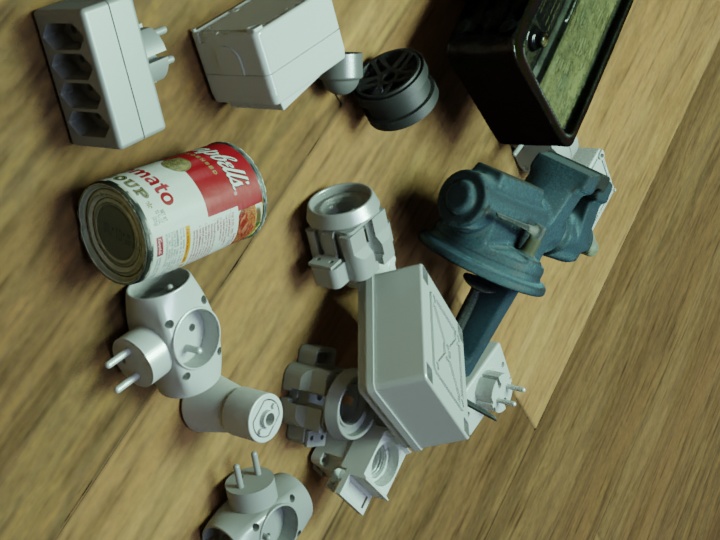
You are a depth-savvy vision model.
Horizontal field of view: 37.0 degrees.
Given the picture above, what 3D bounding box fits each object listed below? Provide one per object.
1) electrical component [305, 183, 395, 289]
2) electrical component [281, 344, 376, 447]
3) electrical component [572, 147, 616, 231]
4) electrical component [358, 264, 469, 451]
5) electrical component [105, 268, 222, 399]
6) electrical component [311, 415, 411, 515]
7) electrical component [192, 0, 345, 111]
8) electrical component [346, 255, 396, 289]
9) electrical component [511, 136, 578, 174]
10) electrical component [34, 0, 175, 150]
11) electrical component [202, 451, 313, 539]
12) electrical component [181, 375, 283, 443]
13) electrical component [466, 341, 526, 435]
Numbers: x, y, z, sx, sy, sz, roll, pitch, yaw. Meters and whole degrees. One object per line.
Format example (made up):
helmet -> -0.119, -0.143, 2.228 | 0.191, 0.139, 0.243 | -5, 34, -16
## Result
electrical component -> -0.010, -0.031, 0.831 | 0.078, 0.058, 0.057 | -42, 131, -38
electrical component -> -0.023, 0.102, 0.843 | 0.058, 0.057, 0.078 | 7, 92, -53
electrical component -> 0.216, -0.083, 1.105 | 0.096, 0.061, 0.061 | -57, 137, -28
electrical component -> 0.043, 0.070, 0.848 | 0.108, 0.056, 0.108 | 56, 27, -48
electrical component -> -0.133, 0.050, 0.700 | 0.079, 0.044, 0.077 | -39, 126, -41
electrical component -> -0.001, 0.151, 0.876 | 0.081, 0.064, 0.042 | -61, 140, -23
electrical component -> -0.056, -0.154, 0.739 | 0.096, 0.062, 0.061 | -43, 129, -38
electrical component -> 0.000, 0.000, 0.869 | 0.061, 0.035, 0.035 | -15, 109, -47
electrical component -> 0.160, -0.139, 1.028 | 0.073, 0.052, 0.138 | -52, 134, -31
electrical component -> -0.142, -0.125, 0.648 | 0.076, 0.047, 0.083 | -36, 125, -42
electrical component -> -0.078, 0.173, 0.798 | 0.077, 0.044, 0.079 | -32, 121, -44
electrical component -> -0.087, 0.098, 0.753 | 0.044, 0.065, 0.044 | -14, 108, -51
electrical component -> 0.118, 0.112, 1.010 | 0.083, 0.076, 0.047 | -49, 133, -34
